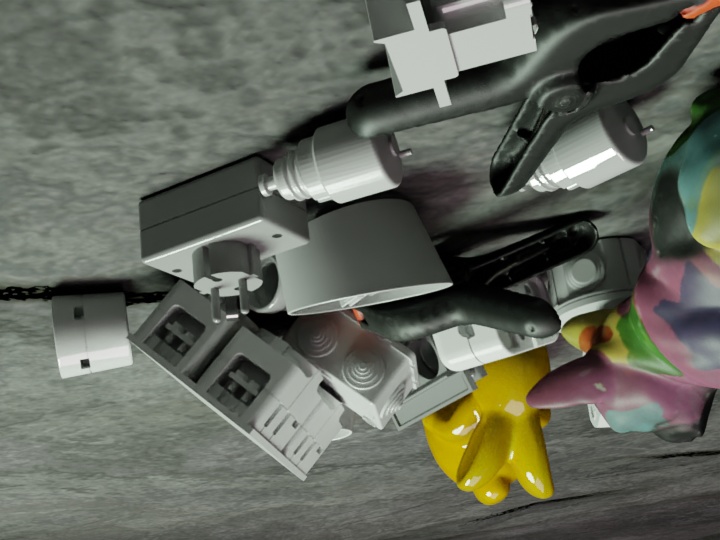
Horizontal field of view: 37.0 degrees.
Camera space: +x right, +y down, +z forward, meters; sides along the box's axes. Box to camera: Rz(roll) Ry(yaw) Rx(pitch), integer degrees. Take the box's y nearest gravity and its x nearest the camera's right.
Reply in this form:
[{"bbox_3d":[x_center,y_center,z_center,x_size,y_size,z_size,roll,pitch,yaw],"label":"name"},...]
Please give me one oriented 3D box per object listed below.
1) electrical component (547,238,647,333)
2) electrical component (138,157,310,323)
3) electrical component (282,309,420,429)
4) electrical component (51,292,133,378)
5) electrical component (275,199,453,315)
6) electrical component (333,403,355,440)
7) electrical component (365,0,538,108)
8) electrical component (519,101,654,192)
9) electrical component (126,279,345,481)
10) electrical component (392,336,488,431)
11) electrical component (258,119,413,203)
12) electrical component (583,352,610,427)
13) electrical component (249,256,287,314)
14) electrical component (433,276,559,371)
[{"bbox_3d":[0.174,0.014,0.771,0.080,0.051,0.080,-6,159,-2],"label":"electrical component"},{"bbox_3d":[-0.074,-0.009,0.590,0.083,0.075,0.047,-18,157,26],"label":"electrical component"},{"bbox_3d":[-0.007,0.068,0.789,0.100,0.048,0.099,34,166,16],"label":"electrical component"},{"bbox_3d":[-0.179,0.042,0.721,0.047,0.055,0.055,-7,160,-12],"label":"electrical component"},{"bbox_3d":[0.000,0.000,0.647,0.099,0.064,0.099,-18,164,-5],"label":"electrical component"},{"bbox_3d":[-0.024,0.093,0.872,0.044,0.077,0.079,6,155,-31],"label":"electrical component"},{"bbox_3d":[0.037,-0.104,0.427,0.064,0.042,0.081,-12,159,9],"label":"electrical component"},{"bbox_3d":[0.114,-0.062,0.567,0.040,0.040,0.078,12,152,-42],"label":"electrical component"},{"bbox_3d":[-0.078,0.080,0.765,0.105,0.060,0.186,35,168,18],"label":"electrical component"},{"bbox_3d":[0.053,0.073,0.863,0.063,0.078,0.121,-21,169,-33],"label":"electrical component"},{"bbox_3d":[-0.015,-0.053,0.545,0.078,0.040,0.040,-15,158,20],"label":"electrical component"},{"bbox_3d":[0.184,0.070,0.733,0.051,0.080,0.080,-2,159,1],"label":"electrical component"},{"bbox_3d":[-0.048,0.009,0.701,0.040,0.040,0.046,-25,158,38],"label":"electrical component"},{"bbox_3d":[0.094,0.038,0.776,0.059,0.053,0.095,-21,173,34],"label":"electrical component"}]
